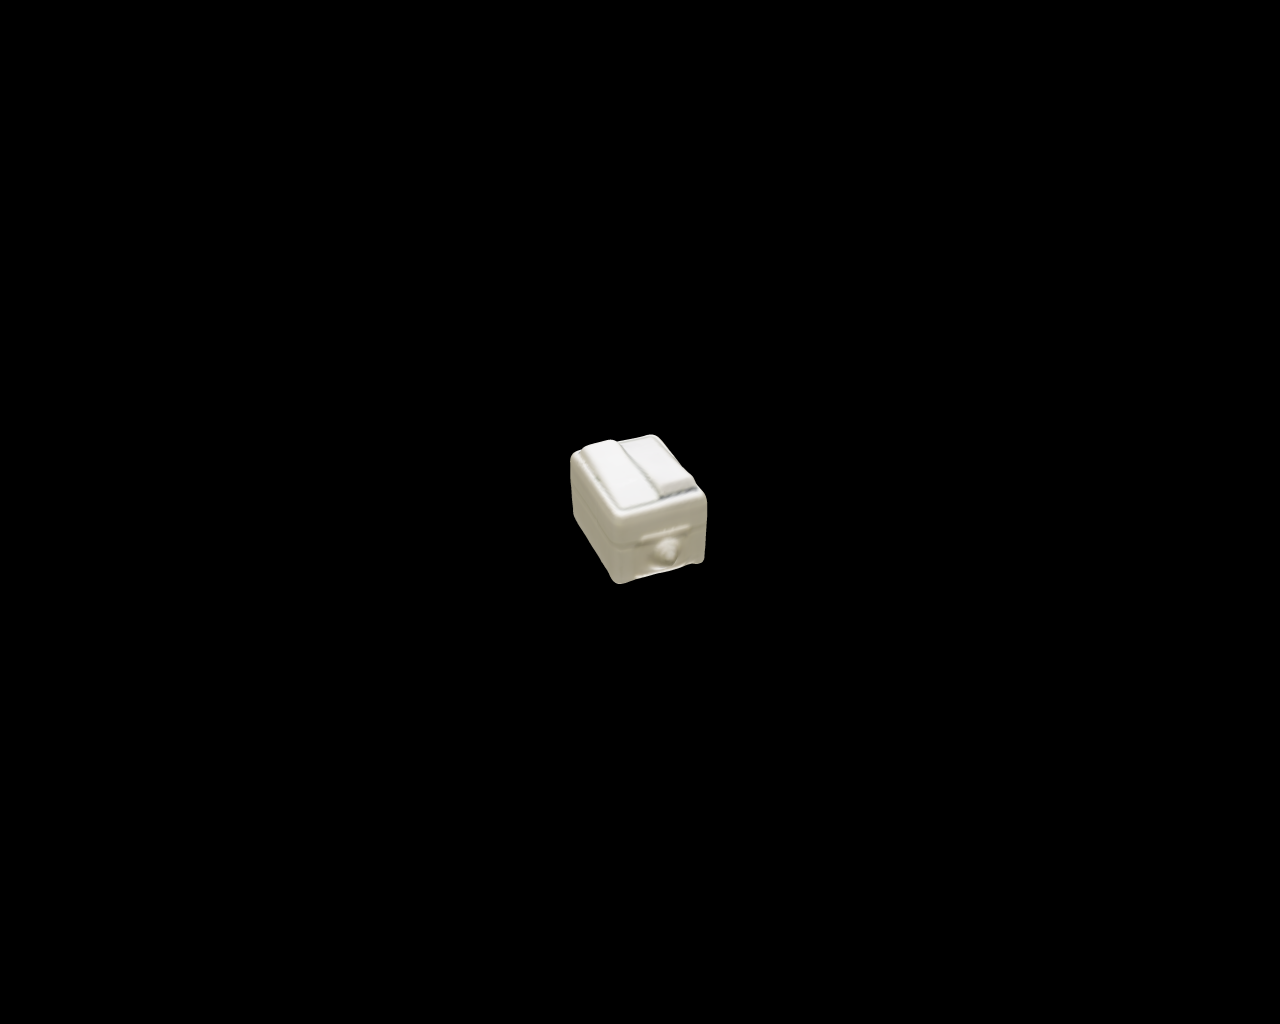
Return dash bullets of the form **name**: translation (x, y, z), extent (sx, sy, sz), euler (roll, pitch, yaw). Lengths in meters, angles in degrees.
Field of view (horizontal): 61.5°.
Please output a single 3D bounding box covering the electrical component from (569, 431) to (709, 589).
- **electrical component**: translation (0.001, -0.003, 0.650), extent (0.062, 0.061, 0.096), euler (-13, 38, -18)
